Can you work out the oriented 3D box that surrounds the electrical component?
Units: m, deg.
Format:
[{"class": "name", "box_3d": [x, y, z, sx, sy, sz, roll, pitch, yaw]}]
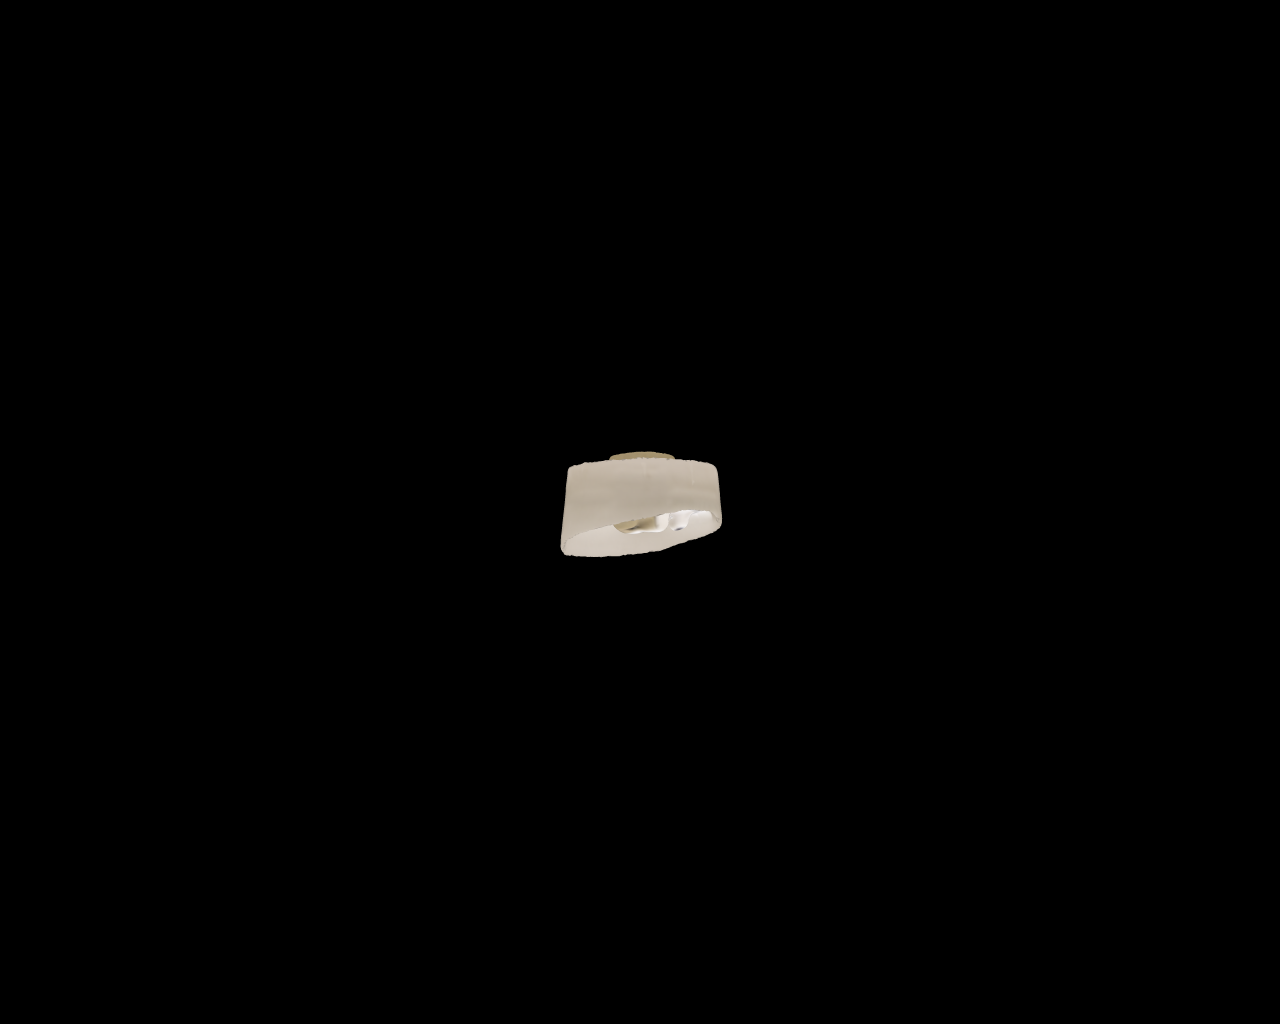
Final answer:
[{"class": "electrical component", "box_3d": [0.001, -0.003, 0.650, 0.099, 0.064, 0.099, 0, -5, 0]}]
